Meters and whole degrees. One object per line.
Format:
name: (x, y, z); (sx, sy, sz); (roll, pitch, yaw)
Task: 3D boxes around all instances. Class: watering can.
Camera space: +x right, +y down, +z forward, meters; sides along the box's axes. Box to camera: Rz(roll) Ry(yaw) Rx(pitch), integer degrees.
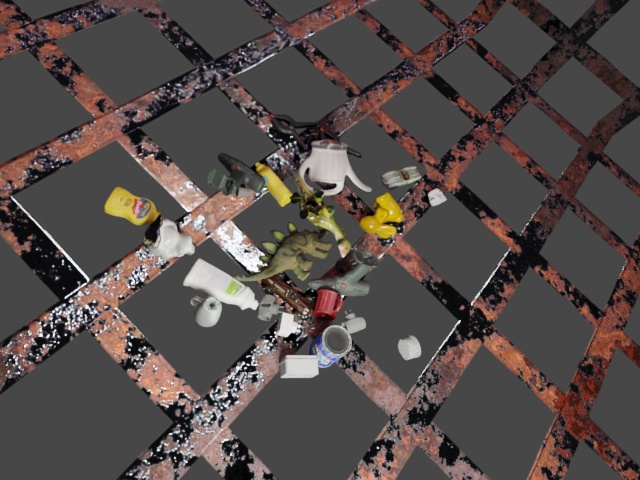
watering can: (0.069, -0.291, 2.085); (0.348, 0.105, 0.222); (-1, 103, -29)

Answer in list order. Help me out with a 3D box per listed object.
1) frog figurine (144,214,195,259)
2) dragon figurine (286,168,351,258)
frog figurine: (-0.501, 0.001, 1.726); (0.157, 0.121, 0.140); (31, 35, -49)
dragon figurine: (0.006, -0.097, 1.935); (0.122, 0.238, 0.419); (-35, 49, 6)
